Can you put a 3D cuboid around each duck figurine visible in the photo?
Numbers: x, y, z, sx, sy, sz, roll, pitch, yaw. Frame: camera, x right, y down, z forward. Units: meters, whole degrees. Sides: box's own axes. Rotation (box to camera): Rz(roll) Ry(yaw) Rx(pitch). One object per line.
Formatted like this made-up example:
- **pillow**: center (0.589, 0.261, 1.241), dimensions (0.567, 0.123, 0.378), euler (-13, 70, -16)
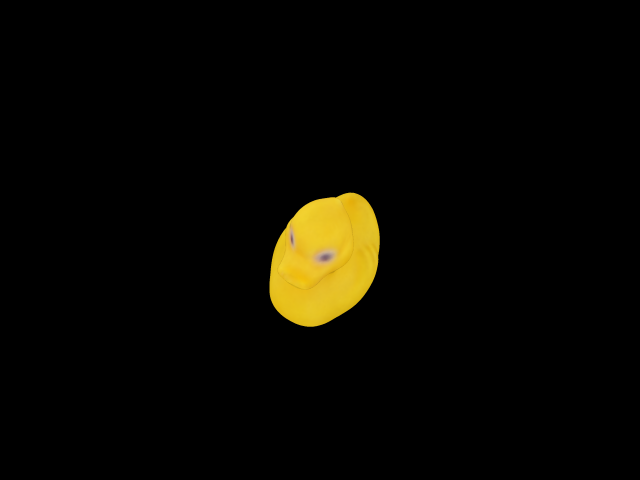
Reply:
- **duck figurine**: center (0.004, 0.001, 0.400), dimensions (0.077, 0.086, 0.105), euler (29, 66, 14)
